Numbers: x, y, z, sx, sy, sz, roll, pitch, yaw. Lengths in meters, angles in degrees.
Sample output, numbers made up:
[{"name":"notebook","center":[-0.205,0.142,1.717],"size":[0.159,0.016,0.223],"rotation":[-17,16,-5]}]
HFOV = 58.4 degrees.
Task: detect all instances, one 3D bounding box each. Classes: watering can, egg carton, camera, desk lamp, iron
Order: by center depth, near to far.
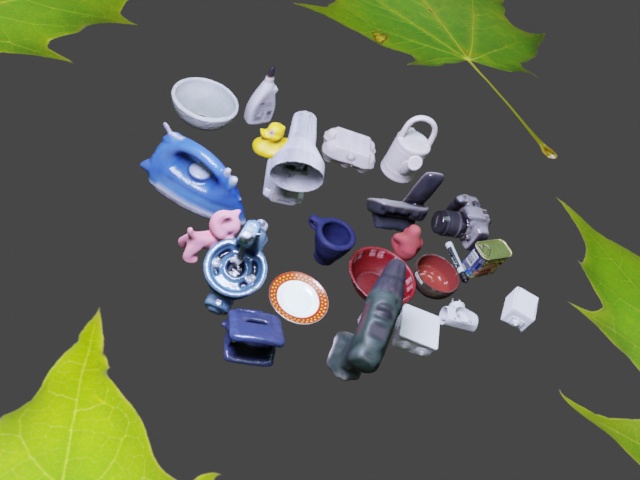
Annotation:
[{"name":"iron","center":[-0.255,-0.144,1.246],"size":[0.258,0.141,0.119],"rotation":[32,45,3]},{"name":"desk lamp","center":[-0.062,-0.176,1.314],"size":[0.118,0.213,0.203],"rotation":[13,47,-14]},{"name":"camera","center":[0.362,-0.058,1.490],"size":[0.137,0.100,0.143],"rotation":[7,49,-20]},{"name":"watering can","center":[0.248,-0.247,1.535],"size":[0.101,0.194,0.172],"rotation":[0,52,-25]},{"name":"egg carton","center":[0.078,-0.241,1.538],"size":[0.150,0.069,0.107],"rotation":[16,47,-12]}]

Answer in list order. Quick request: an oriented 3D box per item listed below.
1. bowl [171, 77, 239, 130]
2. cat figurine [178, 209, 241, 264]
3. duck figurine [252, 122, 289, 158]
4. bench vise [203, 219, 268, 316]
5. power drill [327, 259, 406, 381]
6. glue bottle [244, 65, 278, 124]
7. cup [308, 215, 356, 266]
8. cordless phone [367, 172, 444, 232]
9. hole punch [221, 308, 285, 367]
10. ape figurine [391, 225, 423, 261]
[{"name":"bowl","center":[-0.293,-0.328,1.435],"size":[0.168,0.074,0.167],"rotation":[13,47,-14]},{"name":"cat figurine","center":[-0.217,-0.018,1.171],"size":[0.128,0.117,0.067],"rotation":[-12,57,-33]},{"name":"duck figurine","center":[-0.113,-0.259,1.452],"size":[0.105,0.086,0.077],"rotation":[-1,52,-26]},{"name":"bench vise","center":[-0.154,0.014,1.101],"size":[0.122,0.219,0.207],"rotation":[14,47,-14]},{"name":"power drill","center":[0.090,0.168,1.089],"size":[0.075,0.208,0.230],"rotation":[25,45,-3]},{"name":"glue bottle","center":[-0.142,-0.376,1.479],"size":[0.078,0.173,0.037],"rotation":[-16,59,-34]},{"name":"cup","center":[0.012,0.005,1.275],"size":[0.117,0.095,0.092],"rotation":[38,46,9]},{"name":"cordless phone","center":[0.210,-0.111,1.405],"size":[0.148,0.185,0.094],"rotation":[4,50,-22]},{"name":"hole punch","center":[-0.125,0.171,1.068],"size":[0.109,0.091,0.101],"rotation":[11,48,-16]},{"name":"ape figurine","center":[0.216,-0.001,1.378],"size":[0.078,0.092,0.076],"rotation":[24,45,-4]}]
